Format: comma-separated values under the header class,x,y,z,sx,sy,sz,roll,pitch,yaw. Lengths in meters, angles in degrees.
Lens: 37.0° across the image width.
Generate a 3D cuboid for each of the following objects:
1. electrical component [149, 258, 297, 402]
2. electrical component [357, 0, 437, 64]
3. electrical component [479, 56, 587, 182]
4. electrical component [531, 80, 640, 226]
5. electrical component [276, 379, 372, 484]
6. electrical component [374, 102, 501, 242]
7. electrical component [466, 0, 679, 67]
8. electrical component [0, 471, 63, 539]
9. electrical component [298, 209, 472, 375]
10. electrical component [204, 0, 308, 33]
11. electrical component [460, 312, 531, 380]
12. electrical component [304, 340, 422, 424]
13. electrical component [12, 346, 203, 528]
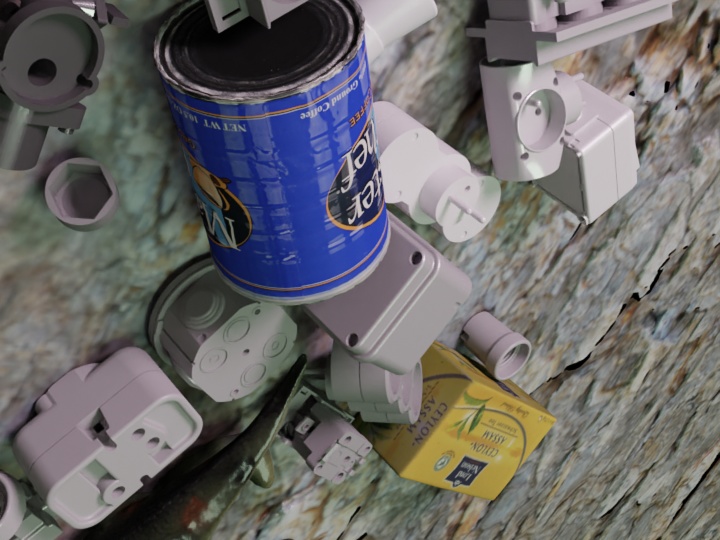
class,x,y,z,sx,sy,sz,roll,pitch,yaw
electrical component,-0.082,0.035,0.651,0.080,0.051,0.080,-27,139,-26
electrical component,0.004,-0.136,0.593,0.065,0.044,0.044,-42,144,0
electrical component,0.119,-0.107,0.707,0.079,0.044,0.077,-24,117,-26
electrical component,0.160,-0.093,0.774,0.061,0.062,0.096,-38,143,-13
electrical component,-0.029,0.116,0.770,0.042,0.064,0.081,-49,144,0
electrical component,0.051,-0.052,0.688,0.052,0.074,0.138,-54,144,8
electrical component,0.136,-0.174,0.671,0.121,0.079,0.063,-24,115,-30
electrical component,-0.211,0.146,0.626,0.066,0.048,0.055,-39,151,-13
electrical component,0.000,0.000,0.650,0.078,0.113,0.057,-52,143,5
electrical component,-0.047,-0.153,0.505,0.081,0.064,0.042,-35,141,-19
electrical component,0.109,0.061,0.875,0.040,0.046,0.040,-27,139,-26
electrical component,-0.003,0.074,0.760,0.138,0.074,0.052,54,39,-69
electrical component,-0.149,0.094,0.629,0.095,0.059,0.053,-40,143,-11
